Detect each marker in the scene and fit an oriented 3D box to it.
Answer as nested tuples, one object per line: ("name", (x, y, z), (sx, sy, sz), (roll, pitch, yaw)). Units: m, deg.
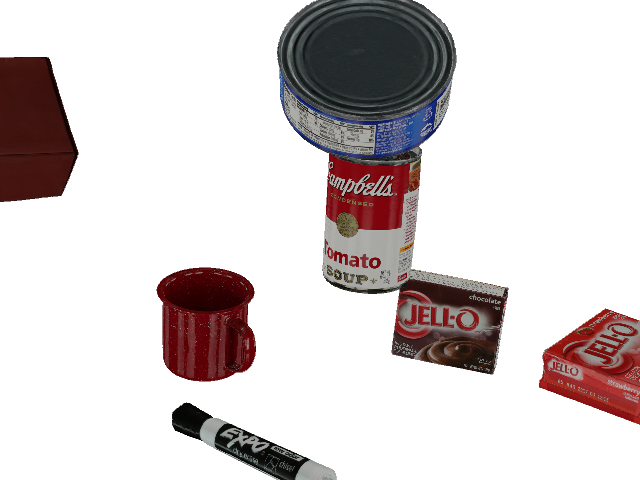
("marker", (-0.043, 0.121, 0.624), (0.121, 0.020, 0.020), (16, 10, 37))

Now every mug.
("mug", (-0.103, 0.087, 1.028), (0.117, 0.081, 0.093), (25, 33, 37))

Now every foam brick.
("foam brick", (-0.193, -0.071, 0.679), (0.051, 0.078, 0.053), (-8, -28, -30))

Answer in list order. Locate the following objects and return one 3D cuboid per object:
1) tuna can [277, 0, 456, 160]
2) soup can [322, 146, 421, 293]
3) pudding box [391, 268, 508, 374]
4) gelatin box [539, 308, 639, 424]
("tuna can", (0.022, -0.081, 0.522), (0.086, 0.086, 0.034), (0, -35, 0))
("soup can", (0.037, -0.020, 0.787), (0.068, 0.102, 0.068), (3, 21, -1))
("pudding box", (0.136, 0.084, 1.127), (0.113, 0.090, 0.039), (10, 22, 11))
("gelatin box", (0.195, 0.079, 0.686), (0.073, 0.030, 0.089), (20, 27, 37))
